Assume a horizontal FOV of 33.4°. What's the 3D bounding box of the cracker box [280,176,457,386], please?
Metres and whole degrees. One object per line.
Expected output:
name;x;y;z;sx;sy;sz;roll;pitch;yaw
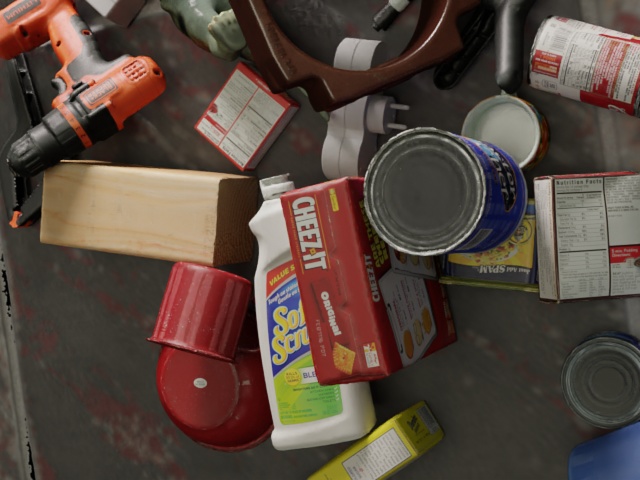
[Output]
cracker box;0.048;0.031;0.950;0.072;0.213;0.164;-13;87;22

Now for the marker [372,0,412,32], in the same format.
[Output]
marker;0.093;-0.248;1.022;0.121;0.020;0.020;-46;76;18

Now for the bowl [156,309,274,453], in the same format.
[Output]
bowl;-0.113;0.147;1.111;0.162;0.055;0.162;1;93;23

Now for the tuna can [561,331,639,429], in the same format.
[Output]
tuna can;0.261;0.126;0.961;0.086;0.033;0.086;1;94;23

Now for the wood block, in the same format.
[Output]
wood block;-0.177;-0.031;1.110;0.206;0.090;0.090;7;97;23

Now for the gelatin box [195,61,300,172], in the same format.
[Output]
gelatin box;-0.075;-0.126;1.095;0.073;0.030;0.089;41;107;15

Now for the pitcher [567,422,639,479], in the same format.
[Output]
pitcher;0.343;0.199;0.889;0.243;0.144;0.149;-24;71;26

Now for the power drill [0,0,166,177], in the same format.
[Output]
power drill;-0.279;-0.171;1.120;0.184;0.057;0.188;-35;67;-12

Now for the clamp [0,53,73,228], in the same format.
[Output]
clamp;-0.299;-0.112;1.188;0.165;0.036;0.210;14;96;20

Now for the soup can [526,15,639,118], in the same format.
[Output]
soup can;0.241;-0.154;0.938;0.102;0.068;0.068;20;100;21

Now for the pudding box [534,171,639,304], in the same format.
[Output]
pudding box;0.237;-0.002;0.939;0.090;0.039;0.113;-3;90;-15

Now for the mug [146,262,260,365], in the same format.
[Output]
mug;-0.102;0.074;1.040;0.117;0.093;0.081;17;81;-13

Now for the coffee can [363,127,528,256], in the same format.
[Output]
coffee can;0.109;-0.038;0.901;0.103;0.140;0.103;0;91;24

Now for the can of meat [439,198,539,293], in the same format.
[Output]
can of meat;0.164;0.002;0.985;0.102;0.057;0.084;5;93;23

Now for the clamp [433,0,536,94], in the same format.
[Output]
clamp;0.159;-0.208;0.972;0.120;0.039;0.171;5;74;55

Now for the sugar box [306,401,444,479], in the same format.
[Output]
sugar box;0.031;0.226;1.033;0.176;0.093;0.048;-36;79;20

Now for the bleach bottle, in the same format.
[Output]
bleach bottle;-0.021;0.065;1.001;0.103;0.068;0.251;-12;94;19
